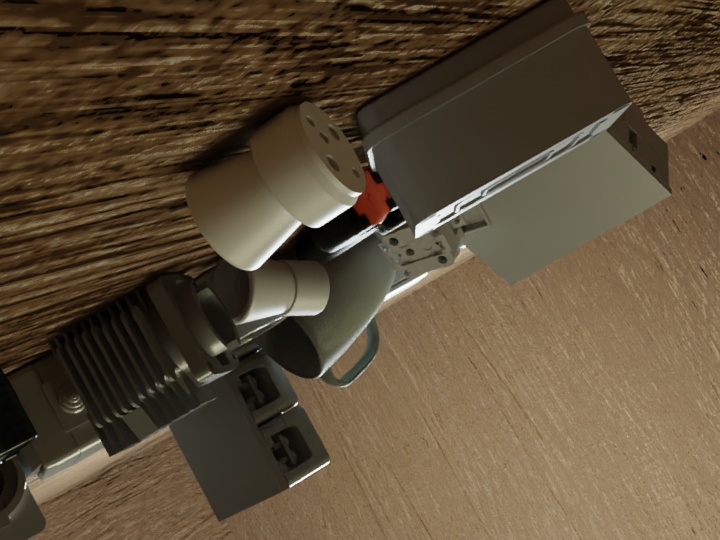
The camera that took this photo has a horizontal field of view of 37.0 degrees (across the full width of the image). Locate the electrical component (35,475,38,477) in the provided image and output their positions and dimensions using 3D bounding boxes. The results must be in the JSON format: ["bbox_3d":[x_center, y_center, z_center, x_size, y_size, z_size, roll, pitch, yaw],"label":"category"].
[{"bbox_3d":[-0.219,0.113,0.775,0.057,0.058,0.078,-32,177,-8],"label":"electrical component"}]

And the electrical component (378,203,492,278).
[{"bbox_3d":[0.047,-0.030,0.767,0.081,0.042,0.063,-19,-151,28],"label":"electrical component"}]

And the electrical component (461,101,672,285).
[{"bbox_3d":[0.142,-0.066,0.797,0.150,0.089,0.061,-33,-151,38],"label":"electrical component"}]

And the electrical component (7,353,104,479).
[{"bbox_3d":[-0.189,0.089,0.665,0.061,0.061,0.096,-28,175,-24],"label":"electrical component"}]

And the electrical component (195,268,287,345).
[{"bbox_3d":[-0.082,0.023,0.694,0.055,0.047,0.055,-29,176,-2],"label":"electrical component"}]

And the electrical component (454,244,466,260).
[{"bbox_3d":[0.081,-0.041,0.968,0.057,0.058,0.078,-37,172,41],"label":"electrical component"}]

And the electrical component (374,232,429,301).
[{"bbox_3d":[0.000,0.000,0.877,0.096,0.061,0.061,-29,176,-11],"label":"electrical component"}]

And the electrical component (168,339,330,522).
[{"bbox_3d":[-0.098,0.102,0.825,0.089,0.150,0.062,-34,173,42],"label":"electrical component"}]

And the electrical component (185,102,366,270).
[{"bbox_3d":[-0.032,-0.032,0.410,0.055,0.045,0.045,-32,175,20],"label":"electrical component"}]

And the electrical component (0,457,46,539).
[{"bbox_3d":[-0.241,0.136,0.672,0.050,0.089,0.056,-27,175,-29],"label":"electrical component"}]

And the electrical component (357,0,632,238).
[{"bbox_3d":[0.059,-0.069,0.501,0.113,0.057,0.078,-30,176,1],"label":"electrical component"}]

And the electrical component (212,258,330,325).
[{"bbox_3d":[-0.052,0.011,0.657,0.065,0.044,0.044,1,155,-41],"label":"electrical component"}]
